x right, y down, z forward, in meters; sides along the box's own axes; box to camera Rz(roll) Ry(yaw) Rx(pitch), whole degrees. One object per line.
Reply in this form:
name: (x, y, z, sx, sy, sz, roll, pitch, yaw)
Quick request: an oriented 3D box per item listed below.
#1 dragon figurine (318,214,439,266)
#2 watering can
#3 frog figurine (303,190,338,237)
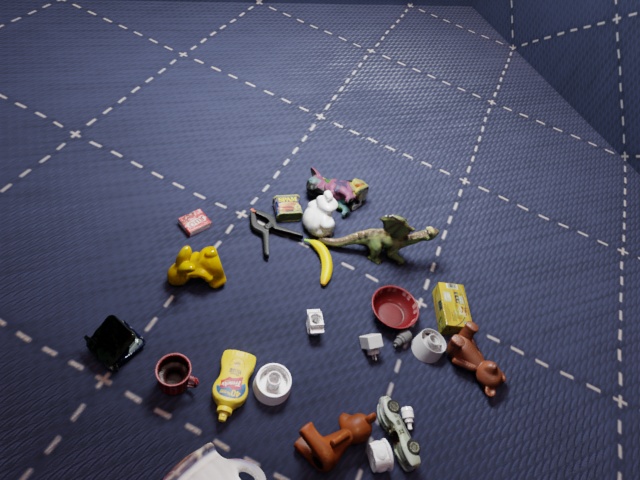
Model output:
dragon figurine: (0.215, -0.024, 1.782, 0.410, 0.237, 0.125, 6, 55, -13)
watering can: (-0.287, 0.624, 1.177, 0.352, 0.101, 0.227, -33, 64, -34)
frog figurine: (0.006, -0.092, 1.830, 0.123, 0.155, 0.140, -11, 55, -21)
